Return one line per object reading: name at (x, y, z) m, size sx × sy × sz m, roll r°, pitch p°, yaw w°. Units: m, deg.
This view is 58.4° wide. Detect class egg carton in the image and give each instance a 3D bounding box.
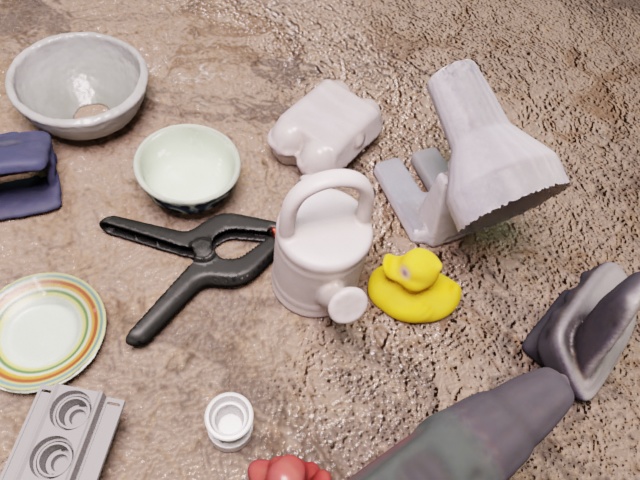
egg carton at (0.010, -0.143, 0.750) m, size 0.107 × 0.069 × 0.150 m, roll 35°, pitch 60°, yaw 14°

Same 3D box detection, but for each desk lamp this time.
desk lamp at (0.157, -0.078, 0.643) m, size 0.118 × 0.213 × 0.203 m, roll -18°, pitch 62°, yaw -17°

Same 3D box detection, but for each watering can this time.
watering can at (0.008, 0.002, 0.585) m, size 0.101 × 0.194 × 0.172 m, roll -29°, pitch 66°, yaw -23°

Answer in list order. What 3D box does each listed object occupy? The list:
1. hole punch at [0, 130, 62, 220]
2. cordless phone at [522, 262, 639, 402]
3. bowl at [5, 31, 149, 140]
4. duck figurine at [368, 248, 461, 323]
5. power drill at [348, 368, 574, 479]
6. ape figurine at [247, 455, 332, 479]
hole punch at (-0.361, -0.087, 0.653) m, size 0.109 × 0.091 × 0.101 m, roll -12°, pitch 61°, yaw -15°
cordless phone at (0.301, 0.072, 0.585) m, size 0.094 × 0.185 × 0.148 m, roll 36°, pitch 61°, yaw 15°
bowl at (-0.301, -0.184, 0.732) m, size 0.167 × 0.075 × 0.167 m, roll 3°, pitch 58°, yaw -5°
duck figurine at (0.110, 0.044, 0.637) m, size 0.104 × 0.086 × 0.077 m, roll 14°, pitch 57°, yaw 2°
power drill at (0.080, 0.197, 0.464) m, size 0.230 × 0.208 × 0.075 m, roll -27°, pitch 65°, yaw -22°
ape figurine at (-0.029, 0.217, 0.507) m, size 0.077 × 0.092 × 0.076 m, roll 28°, pitch 59°, yaw 11°
